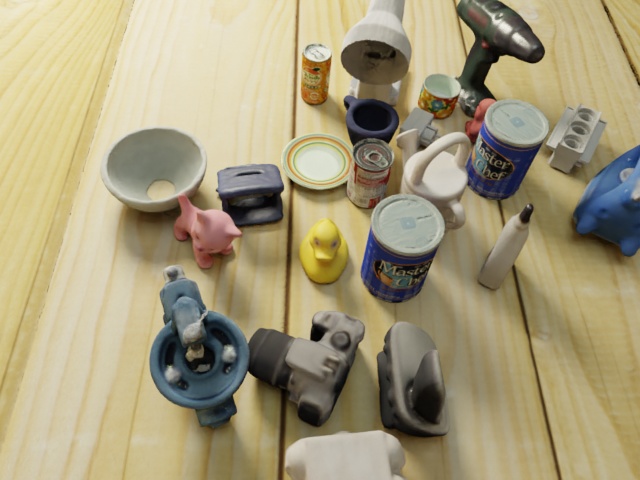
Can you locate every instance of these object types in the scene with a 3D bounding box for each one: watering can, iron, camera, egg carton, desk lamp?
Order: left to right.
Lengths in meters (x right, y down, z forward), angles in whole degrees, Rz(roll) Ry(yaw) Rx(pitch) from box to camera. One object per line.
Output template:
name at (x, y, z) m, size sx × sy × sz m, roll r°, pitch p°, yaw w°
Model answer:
camera at (-0.024, 0.152, 0.765) m, size 0.136 × 0.101 × 0.143 m, roll 21°, pitch 57°, yaw 10°
egg carton at (0.033, 0.289, 0.696) m, size 0.150 × 0.069 × 0.107 m, roll -4°, pitch 57°, yaw -7°
desk lamp at (0.106, -0.345, 1.039) m, size 0.118 × 0.213 × 0.203 m, roll 11°, pitch 56°, yaw 4°
watering can at (0.172, -0.098, 0.890) m, size 0.172 × 0.194 × 0.101 m, roll 38°, pitch 62°, yaw 20°
iron at (0.523, -0.103, 0.952) m, size 0.118 × 0.141 × 0.259 m, roll 28°, pitch 59°, yaw 14°

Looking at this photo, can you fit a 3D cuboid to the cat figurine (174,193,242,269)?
cat figurine at (-0.172, -0.021, 0.860) m, size 0.067 × 0.118 × 0.127 m, roll -36°, pitch 65°, yaw -24°

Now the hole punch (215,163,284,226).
hole punch at (-0.115, -0.086, 0.924) m, size 0.109 × 0.091 × 0.101 m, roll -8°, pitch 57°, yaw -9°

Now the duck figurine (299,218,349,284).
duck figurine at (0.008, 0.003, 0.876) m, size 0.077 × 0.086 × 0.104 m, roll 4°, pitch 56°, yaw -1°

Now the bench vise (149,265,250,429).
bench vise at (-0.171, 0.113, 0.709) m, size 0.122 × 0.220 × 0.207 m, roll -34°, pitch 65°, yaw -23°

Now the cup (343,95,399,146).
cup at (0.078, -0.192, 1.007) m, size 0.092 × 0.095 × 0.117 m, roll -33°, pitch 64°, yaw -23°

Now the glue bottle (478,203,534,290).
glue bottle at (0.281, 0.001, 0.845) m, size 0.037 × 0.173 × 0.078 m, roll 24°, pitch 58°, yaw 12°

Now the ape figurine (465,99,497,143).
ape figurine at (0.300, -0.220, 1.043) m, size 0.078 × 0.092 × 0.076 m, roll -38°, pitch 66°, yaw -25°

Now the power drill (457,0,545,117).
power drill at (0.313, -0.334, 1.051) m, size 0.076 × 0.208 × 0.229 m, roll -15°, pitch 59°, yaw -13°

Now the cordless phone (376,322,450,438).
cordless phone at (0.130, 0.159, 0.721) m, size 0.094 × 0.185 × 0.147 m, roll -3°, pitch 56°, yaw -6°

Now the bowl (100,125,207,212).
bowl at (-0.264, -0.104, 0.935) m, size 0.167 × 0.075 × 0.167 m, roll 2°, pitch 56°, yaw -3°
